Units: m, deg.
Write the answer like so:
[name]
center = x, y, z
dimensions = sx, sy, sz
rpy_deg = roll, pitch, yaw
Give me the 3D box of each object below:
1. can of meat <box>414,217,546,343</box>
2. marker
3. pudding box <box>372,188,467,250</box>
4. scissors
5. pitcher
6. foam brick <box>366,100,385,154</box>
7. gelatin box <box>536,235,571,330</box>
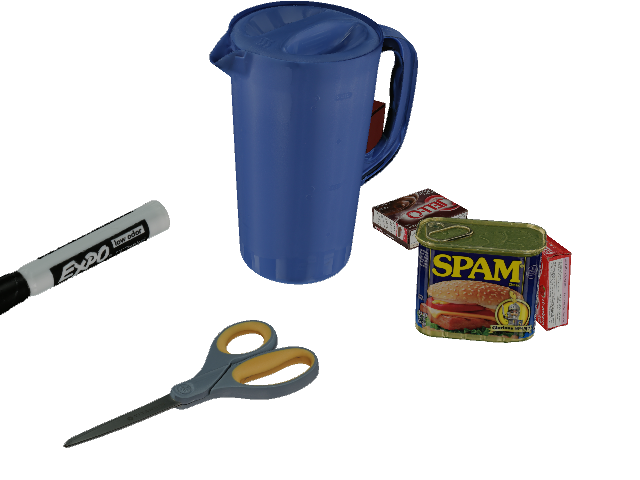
[can of meat]
center = 0.126, 0.032, 0.854
dimensions = 0.102, 0.084, 0.057
rpy_deg = 5, 23, 10
[marker]
center = -0.134, 0.010, 0.580
dimensions = 0.120, 0.020, 0.020
rpy_deg = -30, 19, -35
[pudding box]
center = 0.146, -0.032, 1.571
dimensions = 0.113, 0.039, 0.090
rpy_deg = -21, 34, -28
[scissors]
center = -0.101, 0.104, 0.815
dimensions = 0.201, 0.016, 0.096
rpy_deg = -10, 34, -17
[pitcher]
center = -0.008, -0.086, 0.971
dimensions = 0.149, 0.243, 0.144
rpy_deg = 16, 37, 18
[foam brick]
center = 0.033, -0.144, 1.290
dimensions = 0.078, 0.053, 0.051
rpy_deg = 17, 32, 21
[gelatin box]
center = 0.231, 0.038, 1.122
dimensions = 0.030, 0.089, 0.073
rpy_deg = -14, 29, -15
